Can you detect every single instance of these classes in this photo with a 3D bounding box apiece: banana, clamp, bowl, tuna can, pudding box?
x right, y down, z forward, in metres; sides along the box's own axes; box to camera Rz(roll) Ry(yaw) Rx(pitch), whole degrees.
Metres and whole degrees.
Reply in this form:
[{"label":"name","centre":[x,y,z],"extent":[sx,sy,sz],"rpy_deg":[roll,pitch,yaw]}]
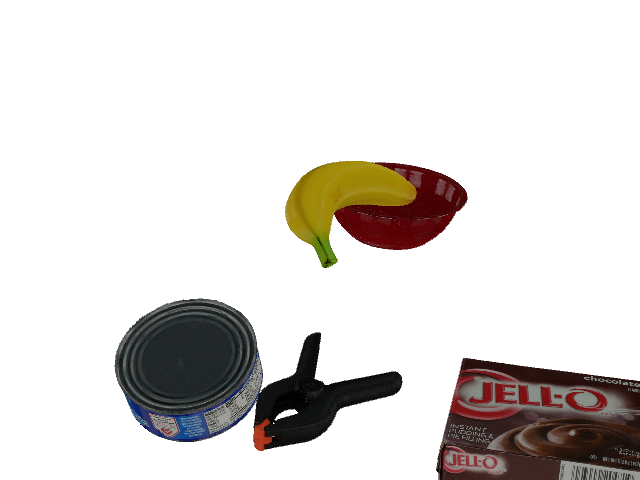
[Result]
[{"label":"banana","centre":[0.019,-0.032,0.859],"extent":[0.037,0.069,0.197],"rpy_deg":[-34,1,31]},{"label":"clamp","centre":[-0.014,0.151,1.083],"extent":[0.171,0.039,0.120],"rpy_deg":[-23,34,-37]},{"label":"bowl","centre":[0.078,-0.033,1.181],"extent":[0.162,0.055,0.162],"rpy_deg":[3,25,-2]},{"label":"tuna can","centre":[-0.078,0.078,0.645],"extent":[0.086,0.086,0.034],"rpy_deg":[0,-43,9]},{"label":"pudding box","centre":[0.129,0.111,0.613],"extent":[0.113,0.039,0.090],"rpy_deg":[8,28,12]}]
